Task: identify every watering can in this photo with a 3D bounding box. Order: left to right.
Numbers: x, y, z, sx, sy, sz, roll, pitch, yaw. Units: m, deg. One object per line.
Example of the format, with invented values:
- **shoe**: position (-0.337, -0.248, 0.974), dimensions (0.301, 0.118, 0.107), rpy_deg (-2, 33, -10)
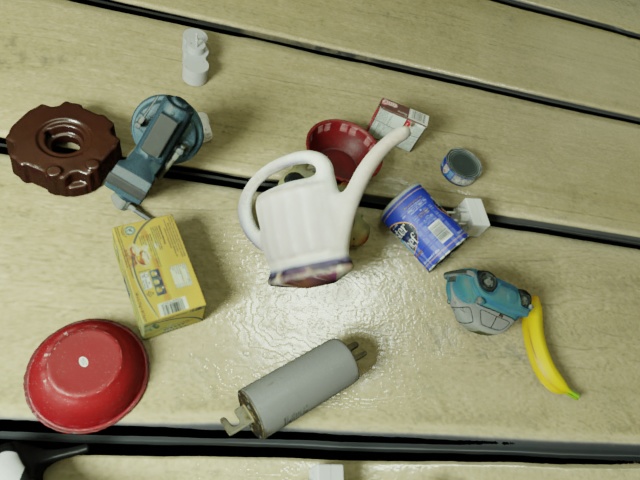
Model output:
- **watering can**: position (0.002, -0.041, 0.821), dimensions (0.104, 0.345, 0.225), rpy_deg (-3, 81, -55)
